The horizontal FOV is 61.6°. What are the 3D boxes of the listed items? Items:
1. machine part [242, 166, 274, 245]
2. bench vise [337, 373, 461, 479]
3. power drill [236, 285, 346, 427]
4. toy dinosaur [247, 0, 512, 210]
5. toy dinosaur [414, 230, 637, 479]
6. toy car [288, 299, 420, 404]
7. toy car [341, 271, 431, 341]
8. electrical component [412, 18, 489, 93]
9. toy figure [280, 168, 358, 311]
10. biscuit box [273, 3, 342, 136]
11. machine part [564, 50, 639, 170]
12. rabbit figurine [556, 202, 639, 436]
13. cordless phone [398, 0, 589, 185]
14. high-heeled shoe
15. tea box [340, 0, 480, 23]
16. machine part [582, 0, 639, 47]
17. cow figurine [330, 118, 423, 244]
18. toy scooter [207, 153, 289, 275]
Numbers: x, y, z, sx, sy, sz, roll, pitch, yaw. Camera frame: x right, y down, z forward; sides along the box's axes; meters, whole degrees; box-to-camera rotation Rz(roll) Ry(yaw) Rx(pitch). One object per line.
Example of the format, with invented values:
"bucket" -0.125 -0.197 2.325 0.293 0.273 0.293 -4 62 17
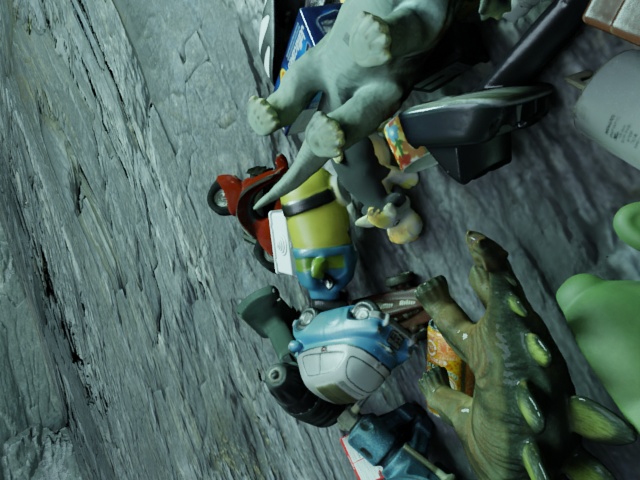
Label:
"machine part" -0.101 -0.052 0.867 0.084 0.039 0.138 32 124 46
"bench vise" 0.082 0.297 0.607 0.224 0.240 0.129 48 130 9
"power drill" -0.045 0.161 0.759 0.207 0.086 0.231 48 176 41
"toy dinosaur" 0.055 -0.168 0.464 0.131 0.192 0.405 57 148 6
"toy dinosaur" 0.178 0.180 0.493 0.199 0.105 0.470 -119 7 -52
"toy car" 0.032 0.139 0.626 0.109 0.103 0.162 41 143 -26
"toy car" 0.065 0.100 0.704 0.202 0.053 0.089 -21 81 50
"electrical component" 0.104 -0.183 0.557 0.119 0.075 0.047 -22 83 36
"toy figure" 0.000 -0.002 0.670 0.082 0.089 0.180 10 104 60
"biscuit box" -0.009 -0.198 0.652 0.202 0.059 0.063 135 116 -70
"machine part" 0.271 -0.069 0.380 0.243 0.079 0.079 53 135 41
"rabbit figurine" 0.289 0.044 0.412 0.170 0.121 0.159 -37 64 27
"cordless phone" 0.166 -0.146 0.453 0.089 0.146 0.184 50 133 16
"high-heeled shoe" -0.021 -0.300 0.657 0.249 0.086 0.145 142 133 -65
"tea box" 0.106 -0.263 0.553 0.170 0.068 0.098 -29 78 49
"machine part" 0.273 -0.116 0.294 0.201 0.201 0.087 45 128 33
"cow figurine" 0.061 -0.071 0.630 0.068 0.098 0.167 -32 75 41
"toy scooter" -0.068 -0.046 0.789 0.135 0.075 0.184 -43 91 18
